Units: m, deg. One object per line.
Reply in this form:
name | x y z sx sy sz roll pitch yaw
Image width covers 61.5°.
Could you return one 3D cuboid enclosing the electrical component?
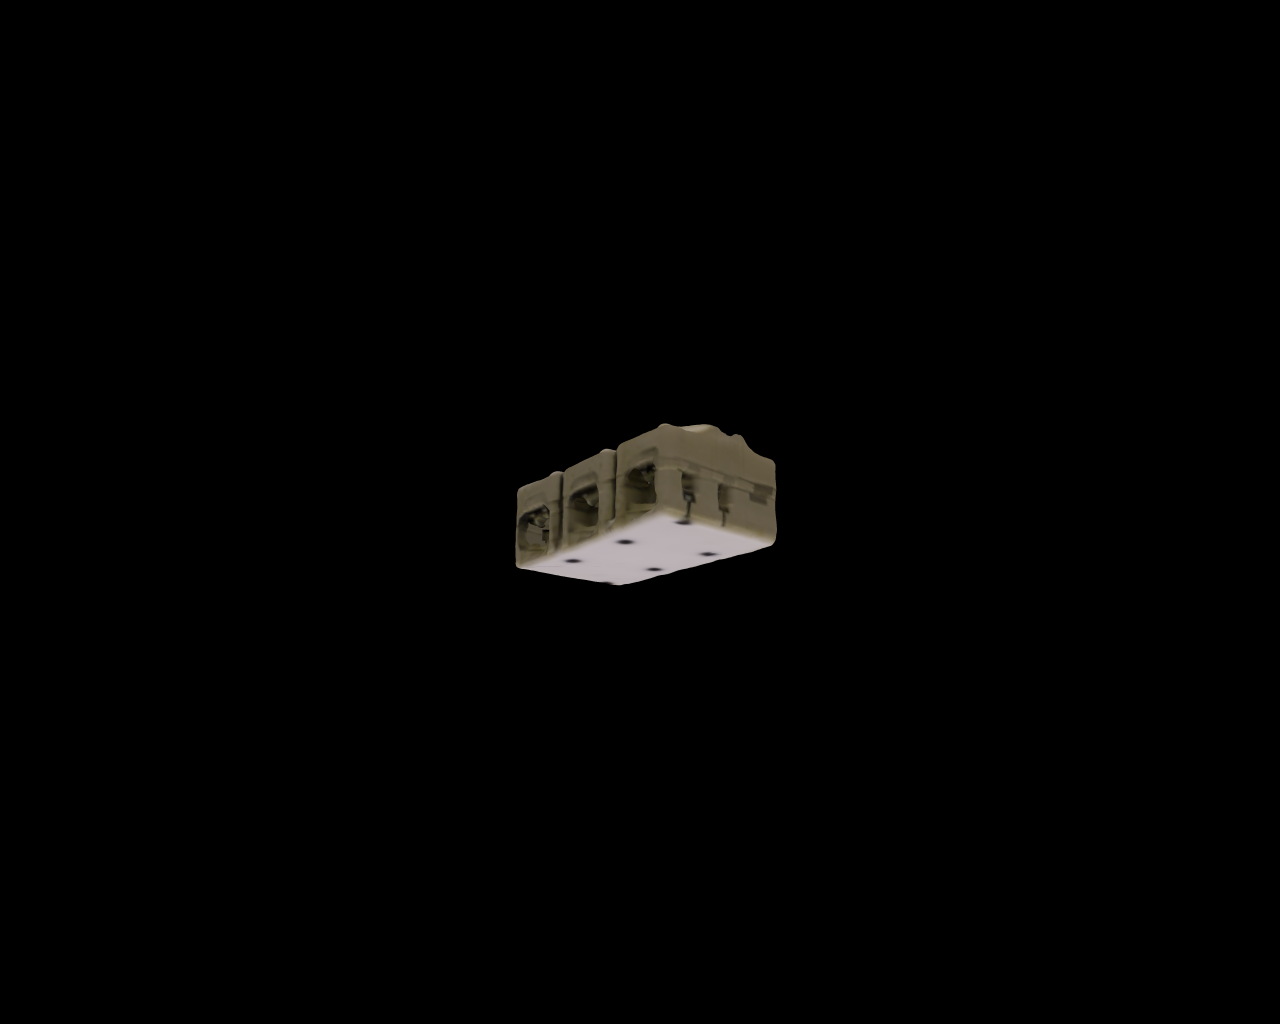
electrical component | 0.001 -0.003 0.650 0.089 0.062 0.150 14 -22 -38
